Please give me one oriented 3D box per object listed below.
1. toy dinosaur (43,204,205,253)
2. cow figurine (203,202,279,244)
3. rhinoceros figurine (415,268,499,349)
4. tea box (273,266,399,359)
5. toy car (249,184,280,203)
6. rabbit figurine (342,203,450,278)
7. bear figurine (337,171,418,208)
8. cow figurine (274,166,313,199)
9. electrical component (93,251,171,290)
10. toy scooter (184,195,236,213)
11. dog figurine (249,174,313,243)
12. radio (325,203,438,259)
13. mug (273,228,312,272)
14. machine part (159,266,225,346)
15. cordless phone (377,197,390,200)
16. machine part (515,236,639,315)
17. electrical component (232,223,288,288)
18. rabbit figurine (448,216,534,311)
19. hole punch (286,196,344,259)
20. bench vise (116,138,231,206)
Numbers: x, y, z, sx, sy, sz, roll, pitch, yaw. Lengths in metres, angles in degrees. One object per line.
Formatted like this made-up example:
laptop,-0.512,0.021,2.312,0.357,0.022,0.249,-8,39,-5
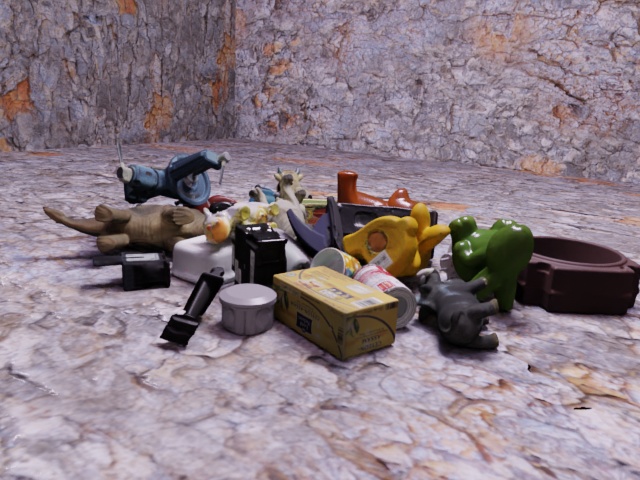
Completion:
toy dinosaur,-0.297,-0.026,1.084,0.471,0.105,0.199,9,8,-23
cow figurine,-0.158,-0.034,0.963,0.098,0.068,0.167,11,15,36
rhinoceros figurine,0.193,0.098,0.788,0.112,0.073,0.190,-8,17,1
tea box,0.016,0.095,0.753,0.098,0.068,0.170,-7,17,-35
toy car,-0.130,-0.067,1.295,0.103,0.109,0.162,24,2,-6
rabbit figurine,0.144,0.012,0.948,0.122,0.162,0.173,48,12,34
bear figurine,0.136,-0.086,1.175,0.196,0.131,0.120,0,6,9
cow figurine,-0.075,-0.122,1.429,0.085,0.127,0.195,1,17,-19
electrical component,-0.313,0.050,0.895,0.119,0.047,0.075,-5,16,-25
toy scooter,-0.285,-0.074,1.318,0.184,0.075,0.135,-4,15,-9
dog figurine,-0.060,-0.017,1.132,0.121,0.191,0.172,-29,-28,8
radio,0.120,-0.017,1.082,0.230,0.073,0.131,4,-17,7
mug,-0.054,0.042,0.947,0.109,0.081,0.107,36,0,-43
machine part,-0.172,0.090,0.746,0.039,0.084,0.139,37,25,-9
cordless phone,0.160,-0.028,1.255,0.147,0.088,0.184,1,26,-3
machine part,0.433,0.055,0.950,0.202,0.087,0.201,1,16,-1
electrical component,-0.100,0.035,0.866,0.058,0.114,0.134,-2,18,-26
rabbit figurine,0.276,0.027,0.868,0.121,0.159,0.170,15,-9,-4
hole punch,-0.002,-0.003,0.961,0.092,0.116,0.142,-12,-24,2
bench vise,-0.300,-0.142,1.142,0.241,0.129,0.223,-18,-28,31
